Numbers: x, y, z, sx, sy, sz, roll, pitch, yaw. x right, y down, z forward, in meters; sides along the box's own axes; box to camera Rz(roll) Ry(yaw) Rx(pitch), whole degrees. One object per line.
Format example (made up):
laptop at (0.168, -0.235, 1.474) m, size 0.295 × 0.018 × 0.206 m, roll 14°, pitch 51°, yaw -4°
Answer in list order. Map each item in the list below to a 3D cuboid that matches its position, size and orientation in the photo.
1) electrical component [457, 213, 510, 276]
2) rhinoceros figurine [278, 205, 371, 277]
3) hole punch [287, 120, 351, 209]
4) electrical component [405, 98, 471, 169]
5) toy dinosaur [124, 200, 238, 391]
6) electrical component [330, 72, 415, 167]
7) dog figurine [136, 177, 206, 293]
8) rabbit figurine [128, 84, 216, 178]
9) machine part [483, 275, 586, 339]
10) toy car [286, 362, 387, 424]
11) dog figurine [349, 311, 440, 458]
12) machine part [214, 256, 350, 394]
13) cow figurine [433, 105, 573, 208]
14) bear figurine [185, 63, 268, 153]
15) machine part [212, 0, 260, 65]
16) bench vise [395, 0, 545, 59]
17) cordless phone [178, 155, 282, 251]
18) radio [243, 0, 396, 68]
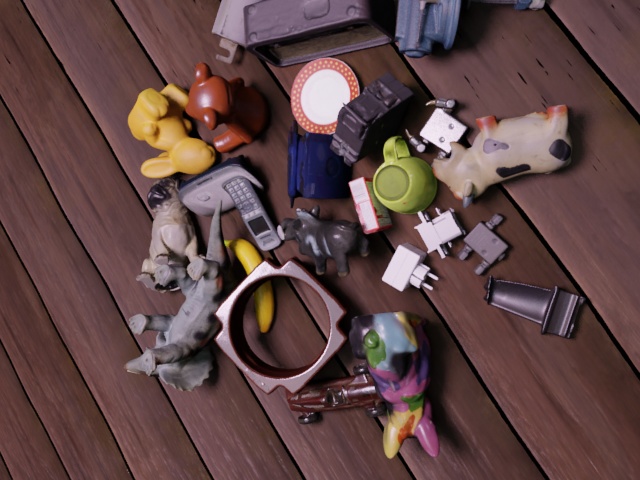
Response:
electrical component at (0.260, 0.006, 0.832) m, size 0.063 × 0.021 × 0.094 m, roll 43°, pitch 109°, yaw 16°
rhinoceros figurine at (-0.002, -0.003, 0.898) m, size 0.190 × 0.073 × 0.112 m, roll 11°, pitch 139°, yaw 55°
hole punch at (-0.001, -0.122, 0.898) m, size 0.092 × 0.116 × 0.142 m, roll 7°, pitch 98°, yaw 16°
electrical component at (0.185, -0.171, 0.839) m, size 0.078 × 0.045 × 0.102 m, roll 46°, pitch 111°, yaw 17°
toy dinosaur at (-0.225, 0.128, 0.999) m, size 0.131 × 0.192 × 0.404 m, roll 40°, pitch 99°, yaw 29°
electrical component at (0.086, -0.190, 0.835) m, size 0.134 × 0.114 × 0.058 m, roll -38°, pitch 76°, yaw -22°
dog figurine at (-0.306, -0.009, 1.071) m, size 0.172 × 0.121 × 0.191 m, roll -40°, pitch 55°, yaw 34°
rabbit figurine at (-0.281, -0.186, 1.024) m, size 0.173 × 0.122 × 0.162 m, roll 42°, pitch 113°, yaw -4°
machine part at (0.314, 0.095, 0.806) m, size 0.139 × 0.039 × 0.084 m, roll 20°, pitch 108°, yaw 21°
toy car at (0.024, 0.273, 0.950) m, size 0.202 × 0.053 × 0.089 m, roll -15°, pitch 91°, yaw 25°
dog figurine at (0.123, 0.227, 0.836) m, size 0.109 × 0.191 × 0.219 m, roll -13°, pitch 74°, yaw 19°
machine part at (-0.062, 0.145, 0.929) m, size 0.201 × 0.087 × 0.201 m, roll 43°, pitch 92°, yaw 7°
cow figurine at (0.264, -0.120, 0.786) m, size 0.195 × 0.085 × 0.127 m, roll -8°, pitch 96°, yaw 19°
bear figurine at (-0.176, -0.221, 0.922) m, size 0.132 × 0.196 × 0.120 m, roll -13°, pitch 92°, yaw 26°
machine part at (-0.128, -0.431, 0.948) m, size 0.079 × 0.079 × 0.243 m, roll 26°, pitch 105°, yaw 21°
bench vise at (0.204, -0.375, 0.779) m, size 0.241 × 0.129 × 0.223 m, roll 5°, pitch 87°, yaw 5°
cordless phone at (-0.159, -0.052, 0.997) m, size 0.147 × 0.089 × 0.184 m, roll -23°, pitch 103°, yaw 19°
radio at (-0.003, -0.347, 0.865) m, size 0.230 × 0.131 × 0.073 m, roll -5°, pitch 90°, yaw 25°
